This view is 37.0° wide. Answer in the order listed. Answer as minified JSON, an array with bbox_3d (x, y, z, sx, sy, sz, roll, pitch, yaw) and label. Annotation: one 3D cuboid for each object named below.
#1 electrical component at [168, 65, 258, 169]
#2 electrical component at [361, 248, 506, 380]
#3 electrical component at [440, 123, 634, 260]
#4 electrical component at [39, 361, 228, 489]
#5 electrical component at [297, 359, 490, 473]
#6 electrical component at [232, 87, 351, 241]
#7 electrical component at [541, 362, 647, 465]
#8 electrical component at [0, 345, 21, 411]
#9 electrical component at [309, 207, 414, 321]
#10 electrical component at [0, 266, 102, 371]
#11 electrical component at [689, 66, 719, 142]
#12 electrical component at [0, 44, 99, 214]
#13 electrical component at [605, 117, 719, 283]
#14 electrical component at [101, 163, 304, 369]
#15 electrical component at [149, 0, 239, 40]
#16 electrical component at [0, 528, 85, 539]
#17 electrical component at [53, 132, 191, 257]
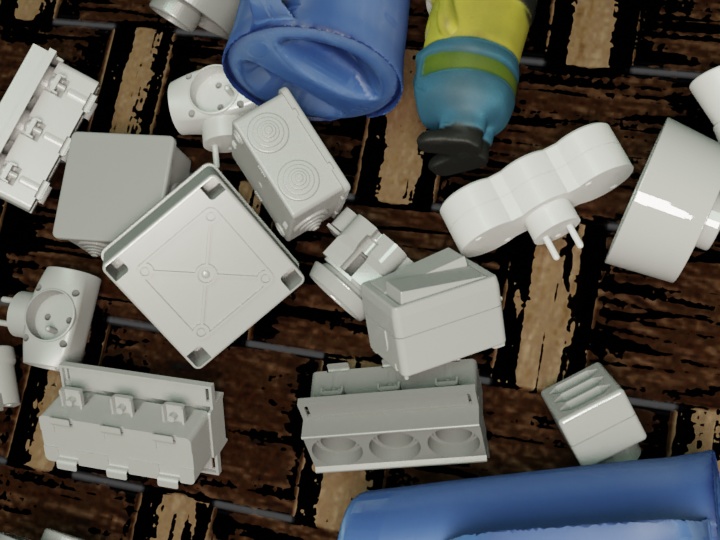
[{"bbox_3d":[-0.108,-0.119,0.856,0.077,0.044,0.079,-9,75,9],"label":"electrical component"},{"bbox_3d":[0.056,0.025,0.752,0.096,0.062,0.061,-17,113,-18],"label":"electrical component"},{"bbox_3d":[0.135,-0.043,0.779,0.138,0.052,0.073,-27,72,5],"label":"electrical component"},{"bbox_3d":[-0.167,0.116,0.792,0.121,0.063,0.078,7,118,14],"label":"electrical component"},{"bbox_3d":[0.026,0.101,0.756,0.121,0.078,0.063,-6,45,11],"label":"electrical component"},{"bbox_3d":[-0.054,-0.074,0.797,0.048,0.099,0.099,-32,85,-12],"label":"electrical component"},{"bbox_3d":[0.166,0.113,0.730,0.047,0.065,0.076,-28,101,4],"label":"electrical component"},{"bbox_3d":[-0.289,0.086,0.847,0.040,0.040,0.046,-16,79,8],"label":"electrical component"},{"bbox_3d":[0.000,0.000,0.796,0.078,0.058,0.057,41,84,18],"label":"electrical component"},{"bbox_3d":[-0.250,0.037,0.847,0.079,0.044,0.077,8,78,14],"label":"electrical component"},{"bbox_3d":[0.270,-0.111,0.774,0.044,0.044,0.065,-19,77,7],"label":"electrical component"},{"bbox_3d":[-0.265,-0.112,0.875,0.063,0.079,0.121,28,82,-11],"label":"electrical component"},{"bbox_3d":[0.217,-0.043,0.735,0.060,0.108,0.108,23,82,11],"label":"electrical component"},{"bbox_3d":[-0.116,-0.003,0.796,0.109,0.056,0.108,-40,109,0],"label":"electrical component"},{"bbox_3d":[-0.136,-0.226,0.860,0.108,0.108,0.060,31,90,18],"label":"electrical component"},{"bbox_3d":[-0.215,0.218,0.763,0.108,0.108,0.060,14,73,15],"label":"electrical component"},{"bbox_3d":[-0.187,-0.059,0.856,0.100,0.048,0.099,4,77,13],"label":"electrical component"}]
